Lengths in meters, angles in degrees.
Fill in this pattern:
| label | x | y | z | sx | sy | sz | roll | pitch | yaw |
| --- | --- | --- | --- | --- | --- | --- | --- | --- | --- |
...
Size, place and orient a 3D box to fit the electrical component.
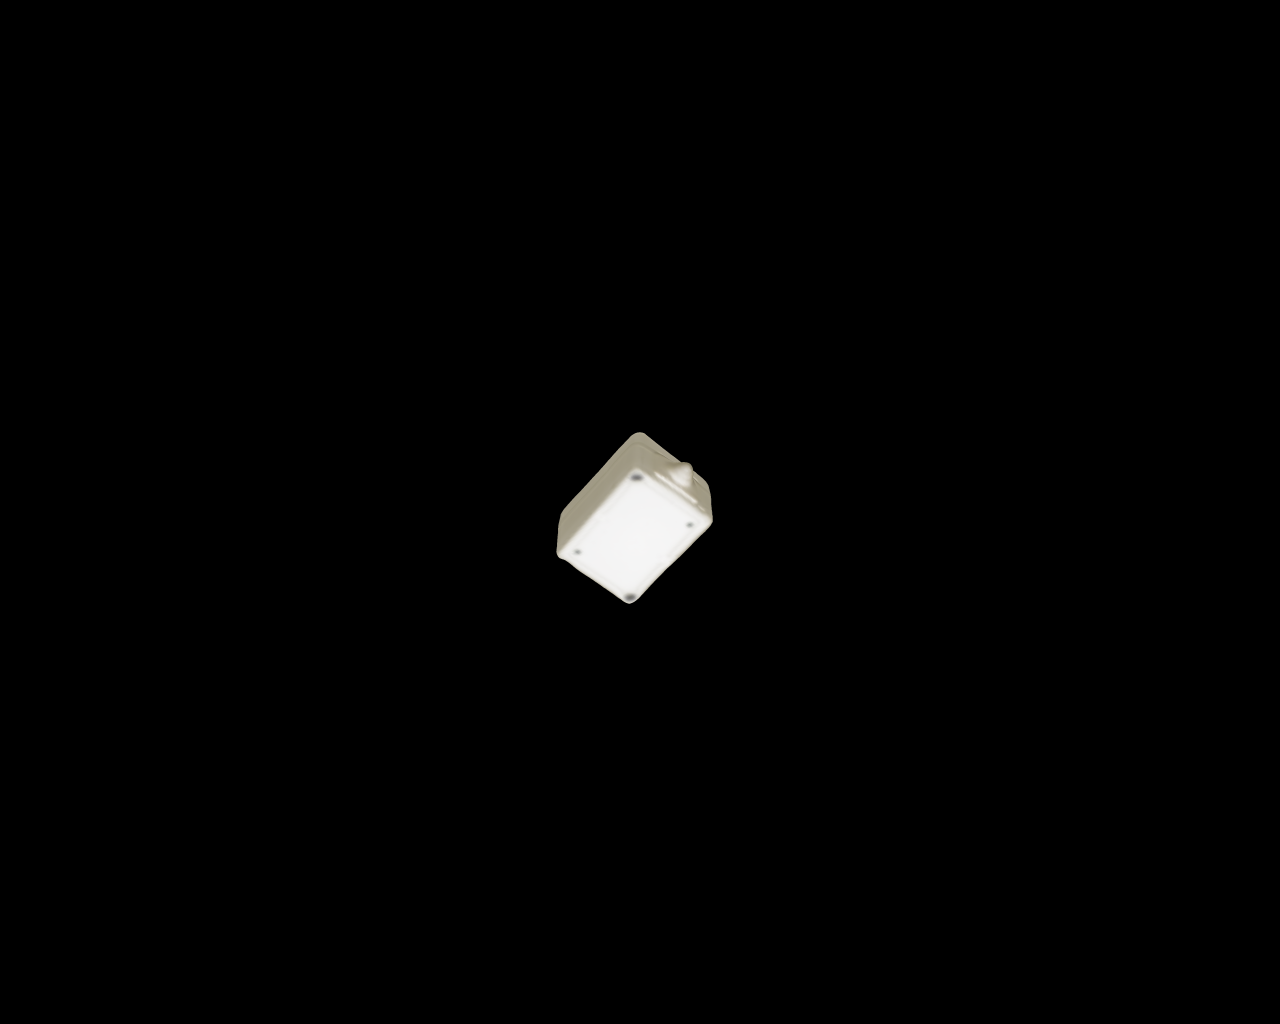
| label | x | y | z | sx | sy | sz | roll | pitch | yaw |
| --- | --- | --- | --- | --- | --- | --- | --- | --- | --- |
| electrical component | 0.001 | -0.003 | 0.650 | 0.061 | 0.096 | 0.061 | 36 | 24 | -18 |
